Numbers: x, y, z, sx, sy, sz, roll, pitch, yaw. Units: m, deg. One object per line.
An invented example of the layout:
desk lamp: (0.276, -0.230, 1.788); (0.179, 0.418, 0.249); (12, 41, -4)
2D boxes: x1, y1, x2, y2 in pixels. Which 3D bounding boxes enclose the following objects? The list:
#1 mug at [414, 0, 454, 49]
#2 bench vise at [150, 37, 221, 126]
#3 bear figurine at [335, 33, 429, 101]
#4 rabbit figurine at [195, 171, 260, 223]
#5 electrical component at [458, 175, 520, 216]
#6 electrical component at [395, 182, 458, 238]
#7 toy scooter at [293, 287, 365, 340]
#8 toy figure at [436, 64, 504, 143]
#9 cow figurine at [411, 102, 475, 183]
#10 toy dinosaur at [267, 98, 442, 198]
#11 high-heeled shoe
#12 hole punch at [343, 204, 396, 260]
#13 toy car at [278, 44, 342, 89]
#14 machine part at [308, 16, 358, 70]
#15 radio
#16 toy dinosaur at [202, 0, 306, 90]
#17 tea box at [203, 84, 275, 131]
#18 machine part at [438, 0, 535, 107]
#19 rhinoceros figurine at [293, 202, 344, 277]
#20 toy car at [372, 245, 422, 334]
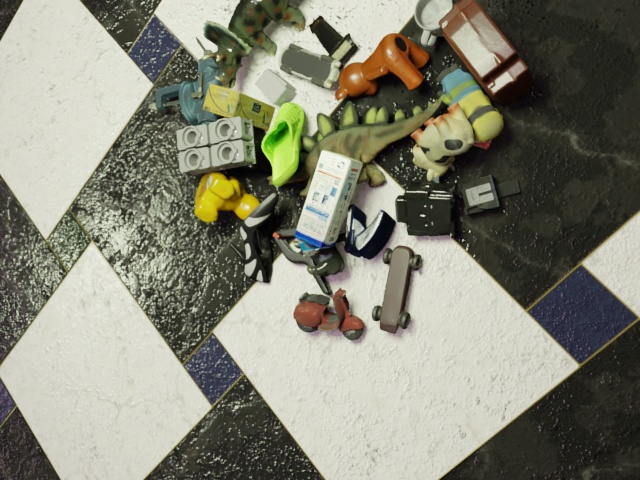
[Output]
mug: (0.256, -0.471, 1.171); (0.081, 0.107, 0.109); (18, 102, 24)
bench vise: (-0.353, -0.402, 1.450); (0.241, 0.129, 0.223); (-7, 88, 18)
bear figurine: (0.134, -0.378, 1.237); (0.132, 0.120, 0.196); (34, 141, -20)
rabbit figurine: (-0.230, -0.098, 1.387); (0.121, 0.173, 0.162); (-62, 24, 12)
electrical component: (0.365, -0.099, 1.155); (0.119, 0.047, 0.074); (-12, 86, 26)
electrical component: (0.235, -0.067, 1.187); (0.134, 0.058, 0.114); (3, 117, 24)
toy scooter: (0.018, 0.165, 1.286); (0.184, 0.075, 0.135); (10, 127, 20)
toy figure: (0.310, -0.283, 1.121); (0.082, 0.089, 0.180); (-34, 79, 27)
cow figurine: (0.259, -0.197, 1.143); (0.085, 0.195, 0.127); (-38, 94, -18)
toy dinosaur: (0.080, -0.219, 1.258); (0.472, 0.105, 0.198); (-14, 81, 21)
high-heeled shoe: (-0.132, 0.003, 1.342); (0.145, 0.086, 0.248); (41, 126, -1)
hole punch: (0.115, -0.015, 1.231); (0.092, 0.142, 0.115); (5, 81, 21)
toy car: (-0.026, -0.426, 1.318); (0.202, 0.056, 0.073); (32, 104, 35)
machine part: (0.029, -0.489, 1.316); (0.139, 0.039, 0.084); (49, 117, 15)
radio: (-0.233, -0.218, 1.387); (0.230, 0.131, 0.073); (9, 93, 25)
toy dinosaur: (-0.139, -0.557, 1.309); (0.405, 0.192, 0.131); (-45, 75, 20)
tea box: (-0.200, -0.331, 1.350); (0.098, 0.169, 0.068); (22, 100, 22)
machine part: (0.335, -0.373, 1.083); (0.087, 0.201, 0.201); (-39, 75, 23)
rhinoceros figurine: (-0.003, -0.004, 1.277); (0.112, 0.073, 0.190); (-25, 75, 18)
toy car: (0.178, 0.112, 1.240); (0.089, 0.053, 0.202); (9, 90, 29)
